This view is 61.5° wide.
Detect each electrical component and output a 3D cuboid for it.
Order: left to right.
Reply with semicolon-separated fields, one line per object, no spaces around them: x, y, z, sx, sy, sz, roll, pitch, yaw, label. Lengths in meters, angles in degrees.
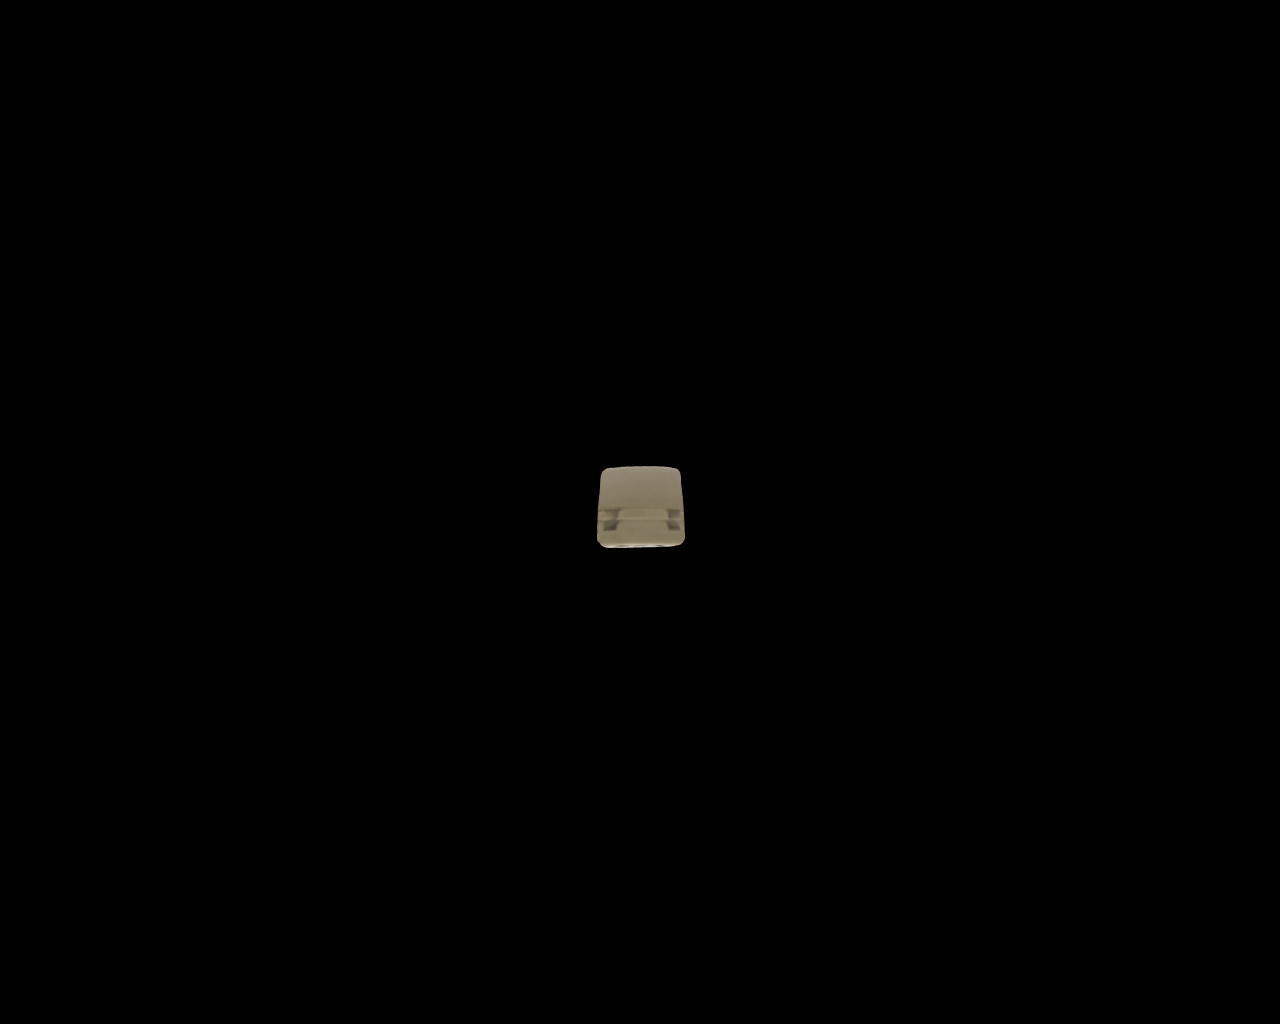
0.001;-0.003;0.650;0.055;0.047;0.055;0;-3;0;electrical component
